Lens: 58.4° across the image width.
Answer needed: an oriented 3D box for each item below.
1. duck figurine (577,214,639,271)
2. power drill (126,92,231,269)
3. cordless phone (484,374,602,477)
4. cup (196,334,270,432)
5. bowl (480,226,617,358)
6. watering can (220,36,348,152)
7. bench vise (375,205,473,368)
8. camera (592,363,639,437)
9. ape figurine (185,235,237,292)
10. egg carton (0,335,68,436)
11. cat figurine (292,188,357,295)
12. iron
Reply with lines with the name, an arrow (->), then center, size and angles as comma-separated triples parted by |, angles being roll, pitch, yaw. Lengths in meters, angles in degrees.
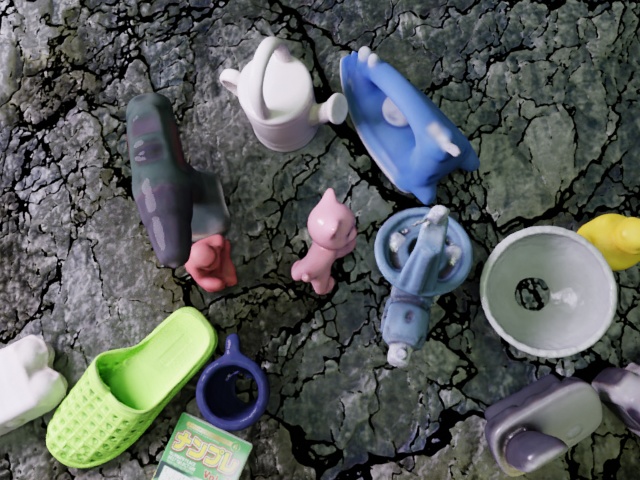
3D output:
duck figurine -> 0.393, -0.002, 0.745 | 0.104, 0.086, 0.077 | -6, 80, 3
power drill -> -0.180, -0.062, 0.735 | 0.075, 0.208, 0.229 | -18, 79, 1
cordless phone -> 0.273, 0.223, 0.664 | 0.147, 0.185, 0.094 | -33, 79, -2
cup -> -0.105, 0.182, 0.745 | 0.091, 0.095, 0.118 | -4, 80, 4
bowl -> 0.288, 0.069, 0.746 | 0.167, 0.075, 0.167 | -1, 80, 4
watering can -> -0.050, -0.195, 0.756 | 0.172, 0.194, 0.101 | -2, 80, 4
bench vise -> 0.130, 0.047, 0.688 | 0.121, 0.220, 0.207 | -5, 80, 4
camera -> 0.440, 0.188, 0.701 | 0.137, 0.101, 0.143 | -45, 80, -4
ape figurine -> -0.151, 0.028, 0.777 | 0.076, 0.092, 0.078 | 22, 82, 8
egg carton -> -0.424, 0.203, 0.778 | 0.150, 0.069, 0.107 | -29, 79, -1
cat figurine -> 0.007, 0.003, 0.757 | 0.067, 0.118, 0.128 | 25, 83, 8
iron -> 0.103, -0.180, 0.769 | 0.118, 0.141, 0.258 | -38, 80, -3
